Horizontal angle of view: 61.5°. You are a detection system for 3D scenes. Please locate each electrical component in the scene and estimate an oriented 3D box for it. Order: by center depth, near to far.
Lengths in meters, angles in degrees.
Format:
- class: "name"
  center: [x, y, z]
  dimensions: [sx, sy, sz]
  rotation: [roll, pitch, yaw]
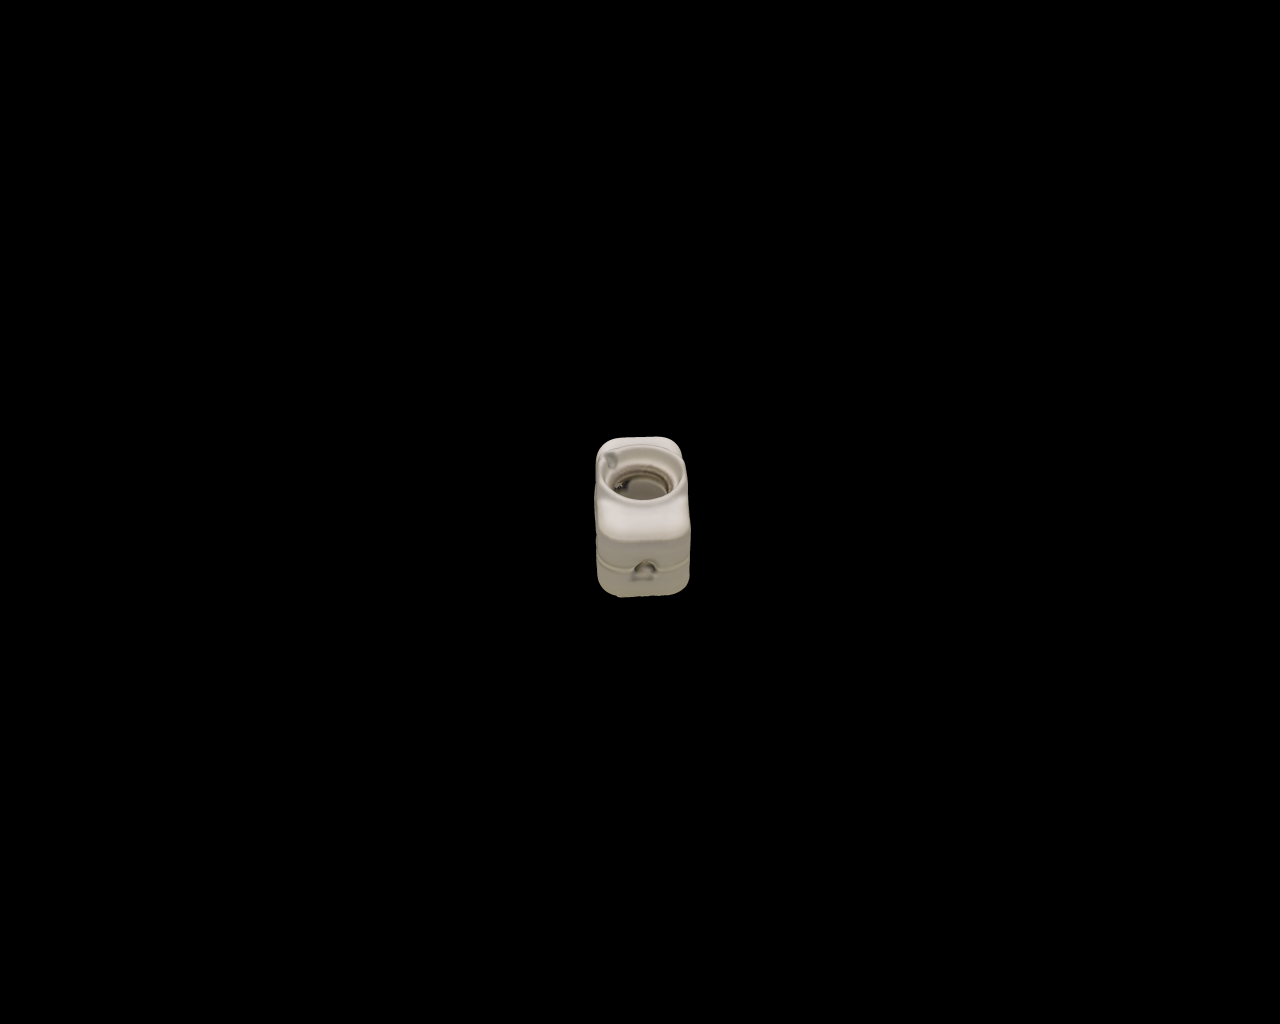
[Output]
- class: "electrical component"
  center: [0.001, -0.003, 0.650]
  dimensions: [0.054, 0.059, 0.095]
  rotation: [-2, 40, -2]
